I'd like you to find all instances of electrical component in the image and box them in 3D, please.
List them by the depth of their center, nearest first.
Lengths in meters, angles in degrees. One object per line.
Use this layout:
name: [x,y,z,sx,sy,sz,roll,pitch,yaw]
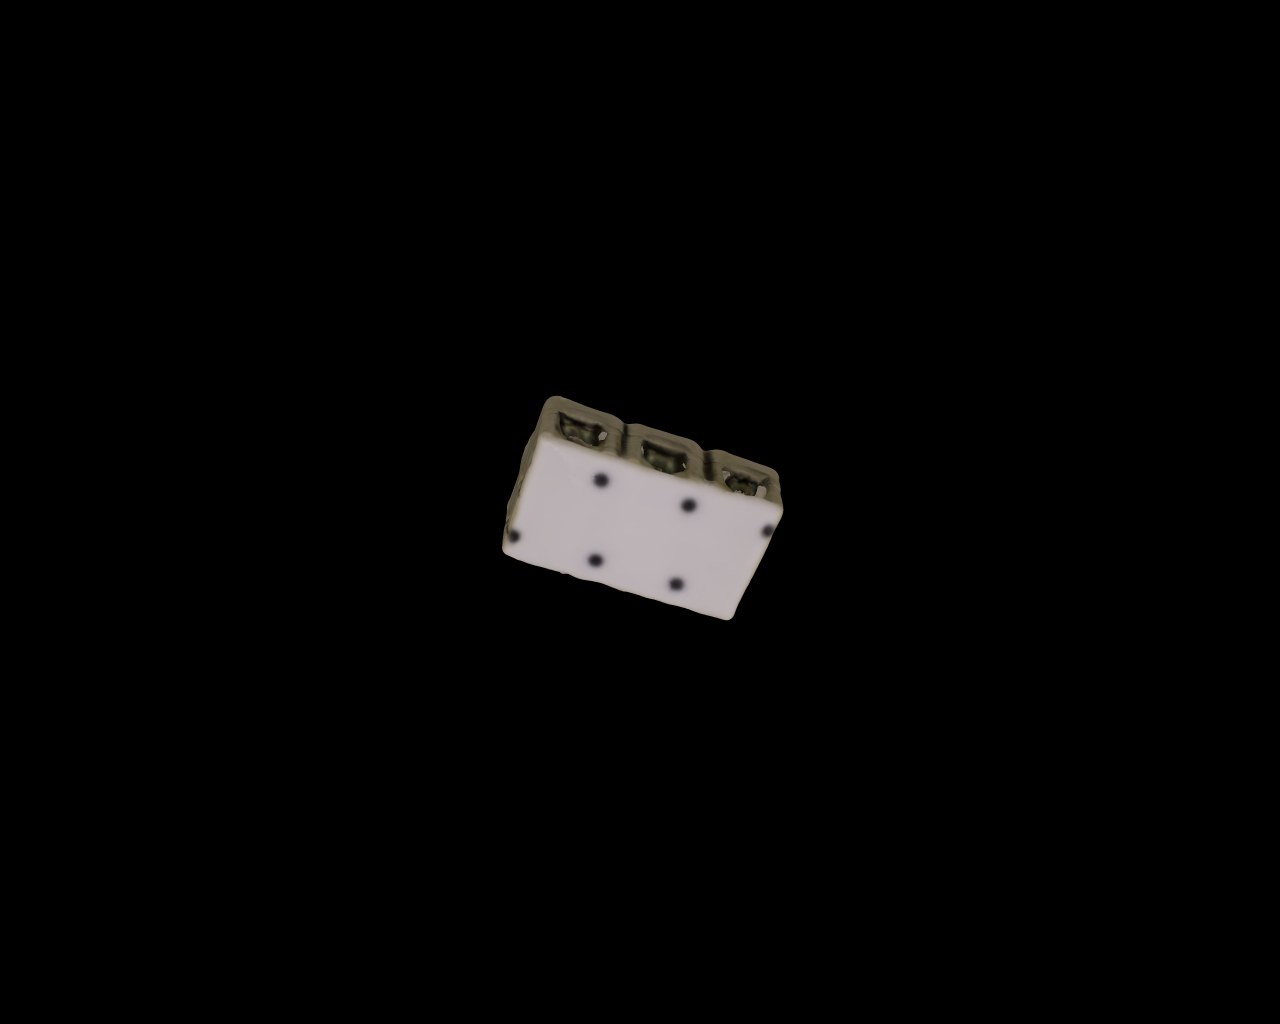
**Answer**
electrical component: [0.001,-0.003,0.650,0.150,0.089,0.062,18,29,-10]
